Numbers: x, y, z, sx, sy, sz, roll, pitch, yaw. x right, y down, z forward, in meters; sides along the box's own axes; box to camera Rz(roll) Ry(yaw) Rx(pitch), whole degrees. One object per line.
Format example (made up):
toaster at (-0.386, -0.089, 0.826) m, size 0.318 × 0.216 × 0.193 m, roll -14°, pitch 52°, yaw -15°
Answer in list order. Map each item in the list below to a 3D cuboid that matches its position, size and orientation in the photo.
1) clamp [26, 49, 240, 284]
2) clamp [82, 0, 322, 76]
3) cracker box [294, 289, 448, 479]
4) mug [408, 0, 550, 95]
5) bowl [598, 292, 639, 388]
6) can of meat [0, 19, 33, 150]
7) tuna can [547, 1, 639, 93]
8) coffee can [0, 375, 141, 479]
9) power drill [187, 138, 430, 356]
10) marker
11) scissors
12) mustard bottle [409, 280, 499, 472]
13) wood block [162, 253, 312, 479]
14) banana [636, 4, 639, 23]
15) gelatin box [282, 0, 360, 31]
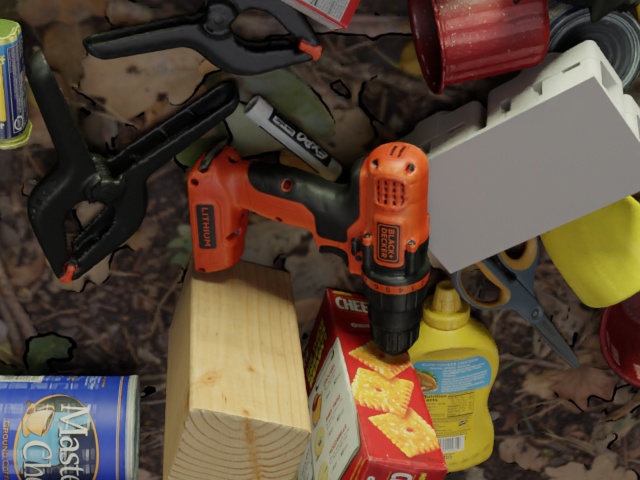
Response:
clamp at (-0.175, -0.053, 0.812) m, size 0.164 × 0.036 × 0.210 m, roll 12°, pitch 126°, yaw -38°
clamp at (-0.077, -0.174, 0.766) m, size 0.171 × 0.039 × 0.120 m, roll 7°, pitch 125°, yaw -17°
cracker box at (0.028, 0.169, 0.883) m, size 0.072 × 0.214 × 0.164 m, roll 11°, pitch 120°, yaw -15°
mug at (0.111, -0.169, 0.768) m, size 0.081 × 0.093 × 0.117 m, roll -12°, pitch 85°, yaw -4°
bowl at (0.316, 0.055, 0.936) m, size 0.162 × 0.055 × 0.162 m, roll -2°, pitch 121°, yaw -4°
can of meat at (-0.264, -0.115, 0.773) m, size 0.102 × 0.057 × 0.084 m, roll 0°, pitch 119°, yaw -7°
tuna can at (0.203, -0.144, 0.815) m, size 0.086 × 0.034 × 0.086 m, roll -2°, pitch 121°, yaw -4°
coffee can at (-0.228, 0.168, 0.922) m, size 0.140 × 0.103 × 0.103 m, roll 1°, pitch 121°, yaw -7°
power drill at (-0.005, 0.001, 0.833) m, size 0.188 × 0.057 × 0.184 m, roll 9°, pitch 123°, yaw 15°
marker at (-0.010, -0.071, 0.847) m, size 0.121 × 0.020 × 0.020 m, roll 38°, pitch 111°, yaw -25°
scissors at (0.191, 0.043, 0.936) m, size 0.201 × 0.016 × 0.096 m, roll 27°, pitch 94°, yaw -37°
mustard bottle at (0.110, 0.120, 0.953) m, size 0.096 × 0.058 × 0.192 m, roll -4°, pitch 122°, yaw -3°
wood block at (-0.069, 0.107, 0.840) m, size 0.090 × 0.206 × 0.091 m, roll 13°, pitch 118°, yaw -14°
banana at (0.281, -0.163, 0.809) m, size 0.070 × 0.037 × 0.197 m, roll -25°, pitch 120°, yaw 10°
gelatin box at (-0.007, -0.200, 0.747) m, size 0.089 × 0.030 × 0.073 m, roll 25°, pitch 89°, yaw -21°
